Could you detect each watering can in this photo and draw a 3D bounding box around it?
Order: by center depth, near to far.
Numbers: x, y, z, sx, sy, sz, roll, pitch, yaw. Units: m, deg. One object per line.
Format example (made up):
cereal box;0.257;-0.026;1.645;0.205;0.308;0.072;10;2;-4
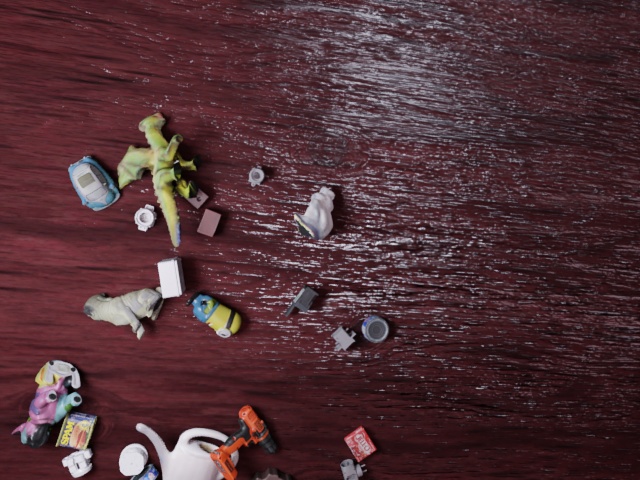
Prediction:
watering can;-0.416;0.670;1.549;0.345;0.104;0.225;23;85;-27

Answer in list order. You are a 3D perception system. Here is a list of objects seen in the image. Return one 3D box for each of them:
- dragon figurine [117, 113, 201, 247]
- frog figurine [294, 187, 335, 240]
dragon figurine;-0.496;-0.190;1.540;0.243;0.121;0.413;3;81;20
frog figurine;0.005;-0.083;1.643;0.161;0.124;0.134;-44;132;-16
